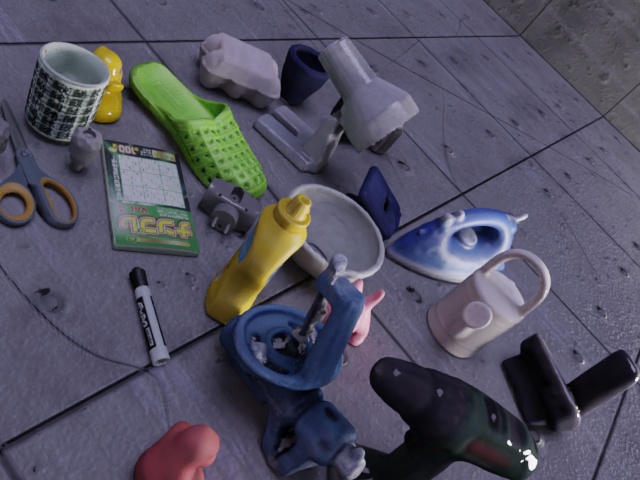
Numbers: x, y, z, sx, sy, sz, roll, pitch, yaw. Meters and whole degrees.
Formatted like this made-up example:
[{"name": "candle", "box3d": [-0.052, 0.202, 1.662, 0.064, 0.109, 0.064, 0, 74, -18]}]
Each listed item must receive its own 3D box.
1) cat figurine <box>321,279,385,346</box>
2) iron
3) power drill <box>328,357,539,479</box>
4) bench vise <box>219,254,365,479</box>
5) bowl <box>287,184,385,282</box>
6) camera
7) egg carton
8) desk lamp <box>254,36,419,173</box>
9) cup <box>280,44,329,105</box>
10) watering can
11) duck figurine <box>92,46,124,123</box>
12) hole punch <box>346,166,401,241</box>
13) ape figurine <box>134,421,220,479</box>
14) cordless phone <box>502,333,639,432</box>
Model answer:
[{"name": "cat figurine", "box3d": [0.034, 0.091, 0.733, 0.128, 0.117, 0.067, -11, 60, -45]}, {"name": "iron", "box3d": [0.245, -0.010, 0.991, 0.259, 0.141, 0.118, 3, 51, -38]}, {"name": "power drill", "box3d": [0.100, 0.213, 0.597, 0.230, 0.208, 0.075, 23, 41, -21]}, {"name": "bench vise", "box3d": [0.002, 0.126, 0.588, 0.207, 0.219, 0.122, 46, 38, 7]}, {"name": "bowl", "box3d": [0.008, 0.003, 0.832, 0.168, 0.074, 0.167, 23, 41, -22]}, {"name": "camera", "box3d": [0.084, -0.254, 1.127, 0.137, 0.100, 0.143, -7, 58, -44]}, {"name": "egg carton", "box3d": [-0.140, -0.297, 1.004, 0.151, 0.069, 0.107, 15, 44, -29]}, {"name": "desk lamp", "box3d": [0.029, -0.208, 0.944, 0.203, 0.213, 0.118, 42, 38, 2]}, {"name": "cup", "box3d": [-0.033, -0.311, 1.089, 0.092, 0.094, 0.118, 39, 38, -2]}, {"name": "watering can", "box3d": [0.258, 0.093, 0.859, 0.101, 0.193, 0.173, 37, 38, -4]}, {"name": "duck figurine", "box3d": [-0.302, -0.226, 0.784, 0.078, 0.086, 0.104, -14, 63, -47]}, {"name": "hole punch", "box3d": [0.093, -0.054, 0.947, 0.101, 0.091, 0.109, 35, 38, -7]}, {"name": "ape figurine", "box3d": [-0.121, 0.198, 0.518, 0.076, 0.092, 0.077, 17, 44, -28]}, {"name": "cordless phone", "box3d": [0.386, 0.196, 0.874, 0.094, 0.184, 0.147, 9, 47, -34]}]
